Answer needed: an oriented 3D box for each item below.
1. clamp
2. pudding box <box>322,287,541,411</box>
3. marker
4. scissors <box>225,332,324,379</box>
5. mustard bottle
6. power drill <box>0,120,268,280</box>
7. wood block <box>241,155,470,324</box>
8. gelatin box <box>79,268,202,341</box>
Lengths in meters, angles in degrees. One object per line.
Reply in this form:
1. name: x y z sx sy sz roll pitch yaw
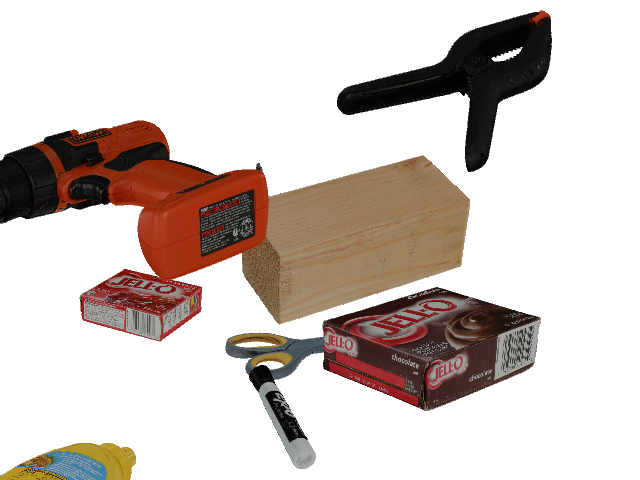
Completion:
1. clamp: 0.142 -0.139 0.944 0.209 0.036 0.165 -32 45 -20
2. pudding box: 0.071 0.066 0.681 0.113 0.039 0.090 -11 19 -42
3. marker: -0.033 0.138 0.858 0.020 0.020 0.121 0 28 -23
4. scissors: -0.006 0.128 1.209 0.201 0.016 0.096 1 25 -9
5. mustard bottle: -0.214 0.207 0.853 0.096 0.058 0.191 7 15 28
6. power drill: -0.144 -0.031 0.746 0.188 0.057 0.184 23 34 39
7. wood block: 0.033 -0.003 1.057 0.205 0.090 0.091 -16 41 -22
8. gelatin box: -0.166 0.058 0.991 0.089 0.030 0.073 12 23 22
